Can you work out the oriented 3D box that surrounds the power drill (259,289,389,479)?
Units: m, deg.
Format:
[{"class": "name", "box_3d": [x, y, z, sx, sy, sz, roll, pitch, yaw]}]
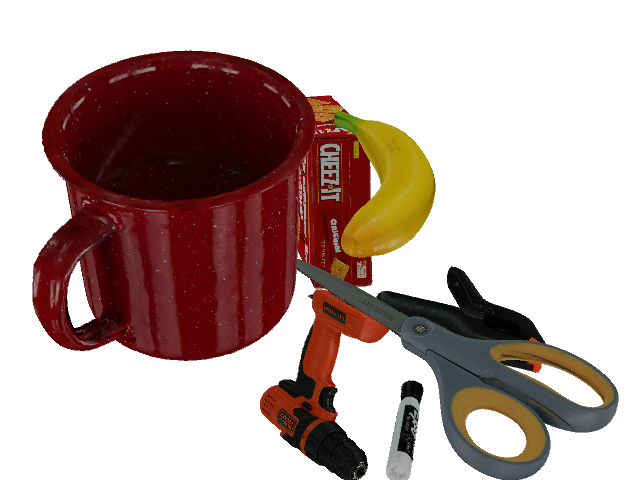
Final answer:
[{"class": "power drill", "box_3d": [0.015, 0.165, 1.246, 0.057, 0.188, 0.185, 15, 10, -43]}]

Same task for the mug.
[{"class": "mug", "box_3d": [-0.056, -0.004, 0.384, 0.093, 0.081, 0.117, 24, 46, 23]}]

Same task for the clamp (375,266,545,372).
[{"class": "clamp", "box_3d": [0.152, 0.073, 1.040, 0.172, 0.039, 0.120, 27, 38, 32]}]

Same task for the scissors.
[{"class": "scissors", "box_3d": [0.050, 0.064, 0.555, 0.202, 0.016, 0.096, 17, 42, 24]}]

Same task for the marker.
[{"class": "marker", "box_3d": [0.069, 0.150, 0.861, 0.020, 0.020, 0.121, 0, 26, 11]}]

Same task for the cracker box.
[{"class": "cracker box", "box_3d": [0.002, -0.060, 1.173, 0.072, 0.164, 0.214, -5, 19, -8]}]

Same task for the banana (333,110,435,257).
[{"class": "banana", "box_3d": [0.045, -0.037, 0.730, 0.069, 0.037, 0.198, 1, 28, -2]}]
